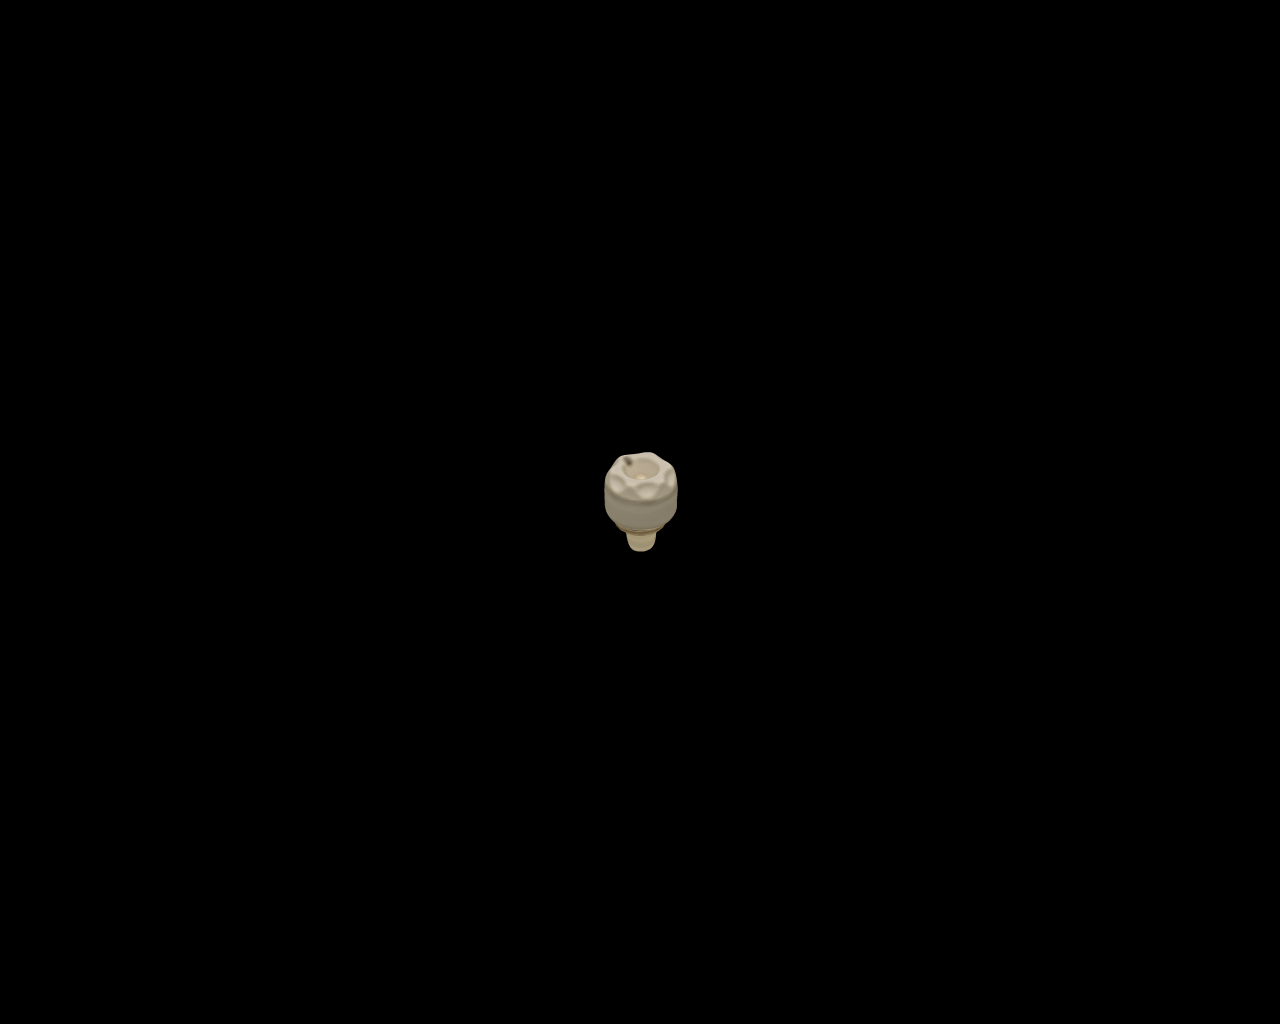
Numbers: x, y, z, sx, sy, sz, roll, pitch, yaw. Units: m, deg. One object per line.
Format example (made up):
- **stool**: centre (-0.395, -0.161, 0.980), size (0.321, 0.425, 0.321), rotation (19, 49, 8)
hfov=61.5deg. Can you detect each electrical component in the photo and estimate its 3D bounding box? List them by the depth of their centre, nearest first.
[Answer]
- **electrical component**: centre (0.001, -0.003, 0.650), size (0.043, 0.062, 0.043), rotation (0, 37, 0)
